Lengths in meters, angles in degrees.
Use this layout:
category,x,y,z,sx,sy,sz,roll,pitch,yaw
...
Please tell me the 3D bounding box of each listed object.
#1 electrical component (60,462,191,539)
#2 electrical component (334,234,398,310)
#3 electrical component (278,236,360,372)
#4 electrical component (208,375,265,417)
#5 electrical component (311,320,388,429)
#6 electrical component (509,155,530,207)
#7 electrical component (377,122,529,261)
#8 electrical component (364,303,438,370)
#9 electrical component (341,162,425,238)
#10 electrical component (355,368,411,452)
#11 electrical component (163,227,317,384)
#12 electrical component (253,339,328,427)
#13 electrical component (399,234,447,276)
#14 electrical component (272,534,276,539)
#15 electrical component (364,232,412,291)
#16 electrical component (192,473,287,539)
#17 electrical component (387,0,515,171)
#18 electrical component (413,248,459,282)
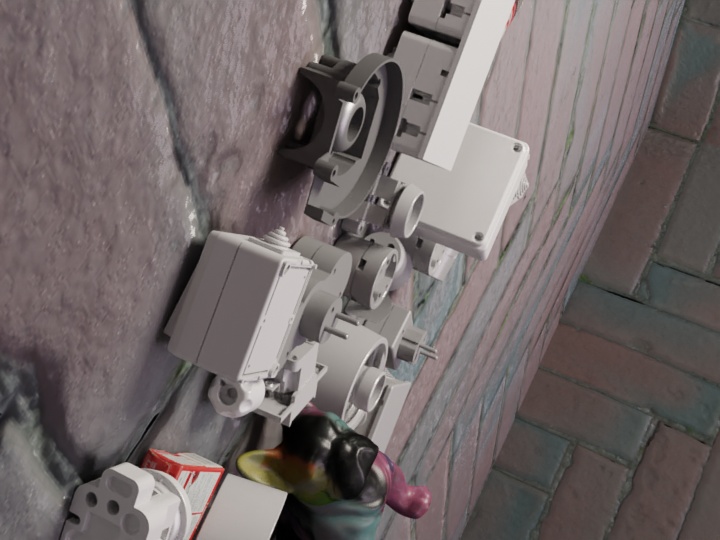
category,x,y,z,sx,sy,sz,roll,pitch,yaw
electrical component,-0.138,0.152,0.648,0.057,0.058,0.078,-7,118,-69
electrical component,0.000,0.000,0.921,0.055,0.047,0.055,-58,161,-32
electrical component,-0.037,0.031,0.790,0.138,0.074,0.052,-49,155,-50
electrical component,-0.085,0.087,0.780,0.061,0.035,0.035,0,111,-76
electrical component,-0.011,0.102,0.997,0.108,0.060,0.108,-58,161,-32
electrical component,0.119,-0.095,1.099,0.100,0.100,0.048,-32,129,-64
electrical component,0.086,-0.079,0.990,0.056,0.109,0.108,56,57,-75
electrical component,0.045,0.074,1.116,0.047,0.077,0.065,-62,163,-20
electrical component,0.021,-0.056,0.901,0.066,0.055,0.048,-70,164,5
electrical component,0.009,0.153,1.152,0.099,0.048,0.100,-69,165,2
electrical component,-0.074,0.015,0.670,0.096,0.061,0.062,-69,165,4
electrical component,-0.060,0.079,0.841,0.081,0.042,0.063,-46,150,-54
electrical component,0.059,-0.028,1.081,0.055,0.047,0.055,-58,161,-32
electrical component,-0.061,0.260,1.082,0.065,0.044,0.044,-56,161,-22
electrical component,0.022,-0.008,0.989,0.045,0.045,0.055,-66,164,-8
electrical component,-0.104,0.206,0.811,0.108,0.060,0.108,-156,-90,-90
electrical component,0.069,-0.183,0.880,0.186,0.060,0.105,-70,164,6
electrical component,0.075,-0.019,1.133,0.047,0.055,0.055,-65,164,1
